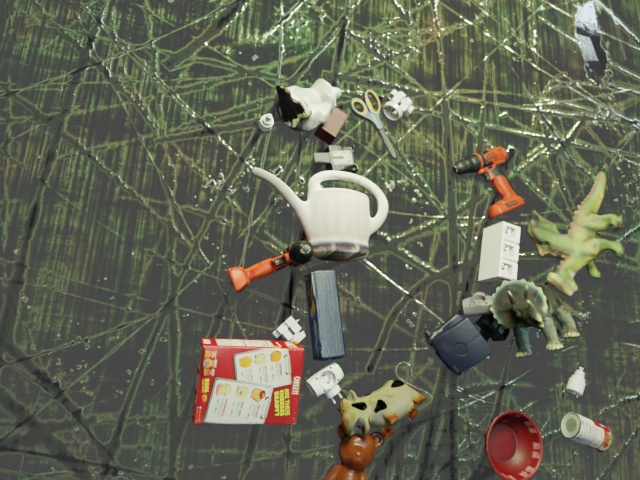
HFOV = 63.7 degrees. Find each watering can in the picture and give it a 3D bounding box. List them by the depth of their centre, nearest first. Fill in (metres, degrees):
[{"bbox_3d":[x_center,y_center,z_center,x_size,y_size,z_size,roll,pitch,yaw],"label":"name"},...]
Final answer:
[{"bbox_3d":[0.004,-0.062,1.230,0.347,0.227,0.103,5,-15,-17],"label":"watering can"}]

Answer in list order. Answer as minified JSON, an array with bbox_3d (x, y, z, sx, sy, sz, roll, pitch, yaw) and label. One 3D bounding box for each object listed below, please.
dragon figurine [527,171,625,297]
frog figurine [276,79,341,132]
[{"bbox_3d":[0.713,-0.031,1.463,0.242,0.418,0.120,11,-23,-7],"label":"dragon figurine"},{"bbox_3d":[-0.027,-0.345,1.303,0.138,0.120,0.162,28,38,27],"label":"frog figurine"}]
